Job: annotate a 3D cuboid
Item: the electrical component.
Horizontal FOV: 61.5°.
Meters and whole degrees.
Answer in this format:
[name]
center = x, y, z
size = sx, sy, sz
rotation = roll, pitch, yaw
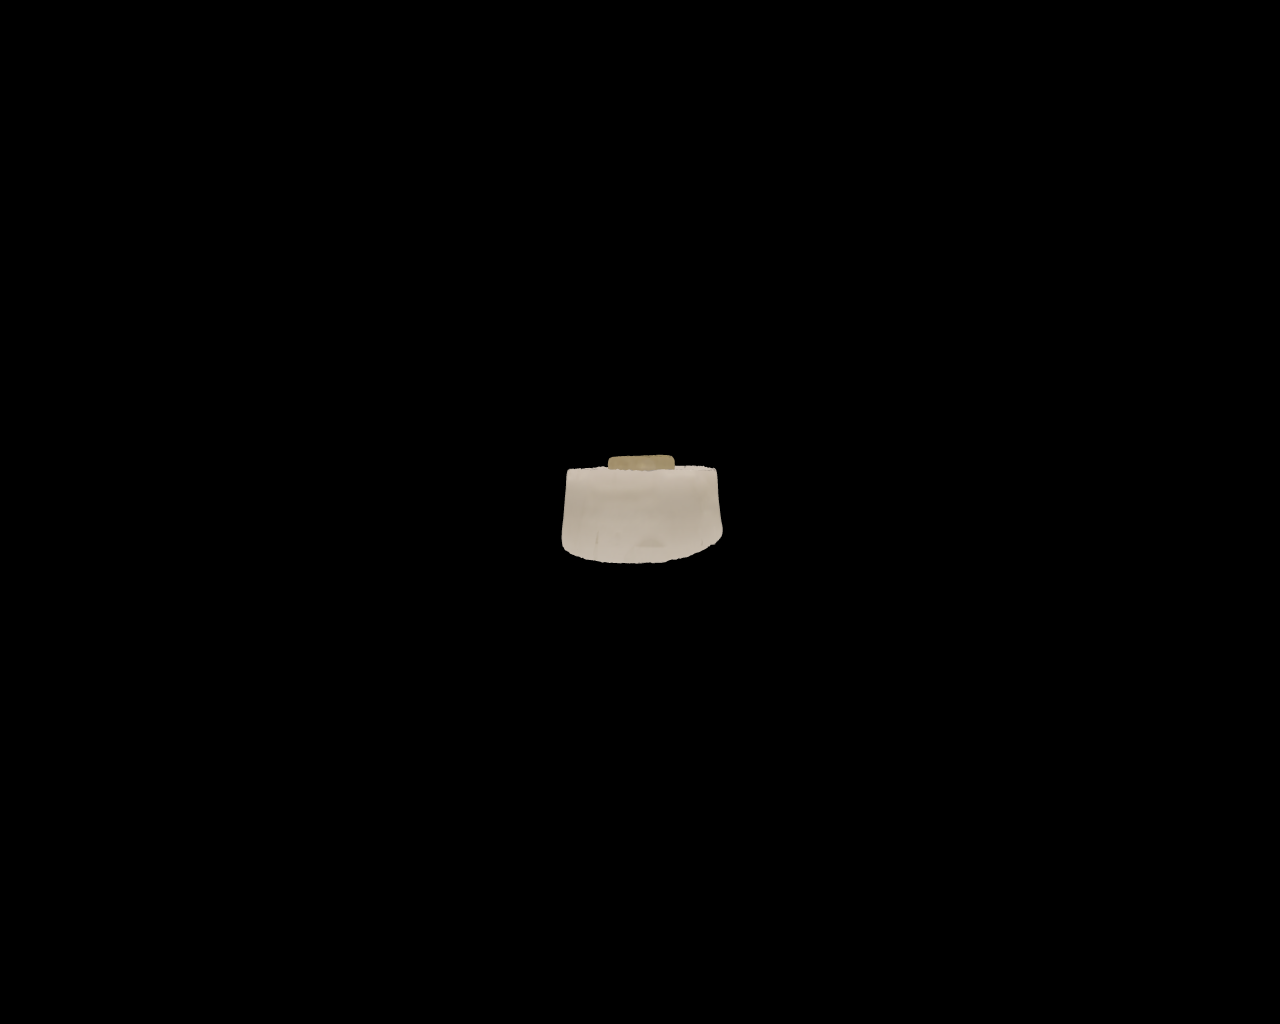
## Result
[electrical component]
center = 0.001, -0.003, 0.650
size = 0.099, 0.064, 0.099
rotation = 0, 4, 0
